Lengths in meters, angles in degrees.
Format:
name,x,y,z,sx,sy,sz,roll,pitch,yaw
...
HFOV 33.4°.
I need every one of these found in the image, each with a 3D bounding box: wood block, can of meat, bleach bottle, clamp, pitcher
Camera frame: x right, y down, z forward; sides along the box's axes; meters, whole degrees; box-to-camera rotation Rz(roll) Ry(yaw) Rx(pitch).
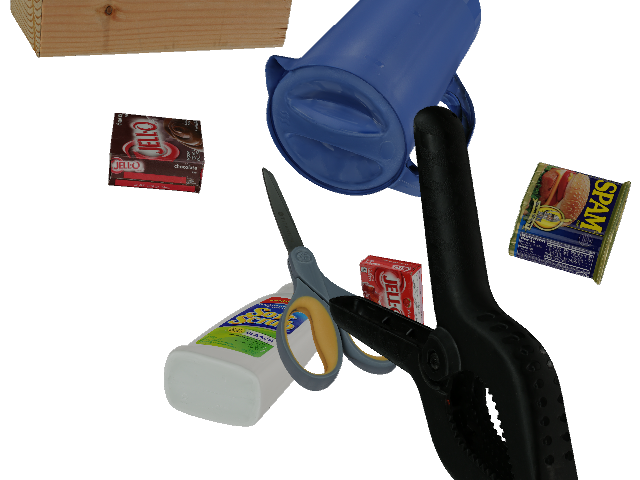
name,x,y,z,sx,sy,sz,roll,pitch,yaw
wood block,-0.132,-0.208,0.851,0.205,0.091,0.090,-8,39,-28
can of meat,0.222,-0.018,0.953,0.084,0.057,0.102,16,48,17
bleach bottle,-0.054,0.096,1.071,0.103,0.068,0.250,12,23,17
clamp,0.071,0.047,0.530,0.036,0.165,0.210,-7,44,-26
pitcher,0.069,-0.154,0.984,0.145,0.149,0.242,5,40,30

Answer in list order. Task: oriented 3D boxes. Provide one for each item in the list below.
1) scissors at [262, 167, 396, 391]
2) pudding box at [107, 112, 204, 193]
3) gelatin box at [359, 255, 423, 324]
name,x,y,z,sx,sy,sz,roll,pitch,yaw
scissors,0.006,0.024,0.761,0.096,0.201,0.016,10,-46,-14
pudding box,-0.164,-0.088,1.062,0.090,0.039,0.113,5,25,-11
gelatin box,0.089,0.067,1.330,0.073,0.089,0.030,11,31,30
